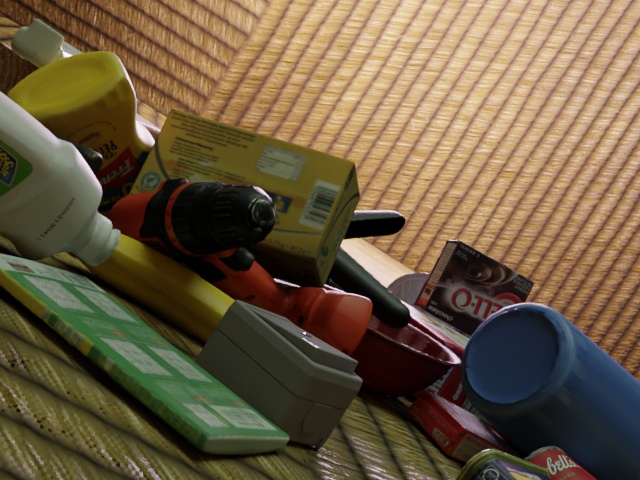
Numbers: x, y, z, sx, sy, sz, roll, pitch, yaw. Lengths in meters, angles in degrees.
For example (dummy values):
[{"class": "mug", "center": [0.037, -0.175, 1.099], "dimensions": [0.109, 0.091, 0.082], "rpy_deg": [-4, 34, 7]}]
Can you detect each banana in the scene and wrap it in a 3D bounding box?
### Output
[{"class": "banana", "center": [-0.098, 0.045, 0.747], "dimensions": [0.197, 0.037, 0.069], "rpy_deg": [32, 14, -10]}]

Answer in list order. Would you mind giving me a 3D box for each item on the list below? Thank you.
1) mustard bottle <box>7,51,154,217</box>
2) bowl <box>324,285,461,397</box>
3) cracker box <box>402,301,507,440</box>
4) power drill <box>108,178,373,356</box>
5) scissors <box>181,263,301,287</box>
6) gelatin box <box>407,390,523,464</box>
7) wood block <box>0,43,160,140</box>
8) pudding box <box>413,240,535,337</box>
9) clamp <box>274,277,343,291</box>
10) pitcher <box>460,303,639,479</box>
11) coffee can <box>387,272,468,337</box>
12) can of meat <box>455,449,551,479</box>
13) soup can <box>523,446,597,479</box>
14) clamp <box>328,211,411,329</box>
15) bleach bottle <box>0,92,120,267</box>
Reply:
[{"class": "mustard bottle", "center": [-0.186, -0.070, 0.897], "dimensions": [0.058, 0.096, 0.191], "rpy_deg": [59, -10, 30]}, {"class": "bowl", "center": [0.046, 0.098, 0.978], "dimensions": [0.162, 0.055, 0.162], "rpy_deg": [27, 5, -3]}, {"class": "cracker box", "center": [0.148, 0.144, 1.151], "dimensions": [0.213, 0.072, 0.164], "rpy_deg": [29, 4, -31]}, {"class": "power drill", "center": [-0.048, 0.020, 0.795], "dimensions": [0.187, 0.057, 0.185], "rpy_deg": [40, -24, -31]}, {"class": "scissors", "center": [-0.076, 0.028, 0.905], "dimensions": [0.202, 0.016, 0.096], "rpy_deg": [19, 8, 21]}, {"class": "gelatin box", "center": [0.129, 0.175, 0.943], "dimensions": [0.089, 0.030, 0.073], "rpy_deg": [31, 6, -33]}, {"class": "wood block", "center": [-0.239, -0.103, 1.000], "dimensions": [0.091, 0.090, 0.206], "rpy_deg": [34, 4, 13]}, {"class": "pudding box", "center": [0.176, 0.063, 1.219], "dimensions": [0.113, 0.090, 0.039], "rpy_deg": [28, -4, -15]}, {"class": "clamp", "center": [-0.005, 0.047, 1.080], "dimensions": [0.120, 0.039, 0.171], "rpy_deg": [-3, -22, 42]}, {"class": "pitcher", "center": [0.221, 0.156, 0.978], "dimensions": [0.242, 0.149, 0.145], "rpy_deg": [40, 17, -41]}, {"class": "coffee can", "center": [0.146, 0.104, 1.355], "dimensions": [0.103, 0.103, 0.140], "rpy_deg": [35, 5, 29]}, {"class": "can of meat", "center": [0.142, 0.190, 0.697], "dimensions": [0.102, 0.057, 0.084], "rpy_deg": [28, 9, -45]}, {"class": "soup can", "center": [0.188, 0.206, 0.769], "dimensions": [0.068, 0.068, 0.102], "rpy_deg": [29, 6, -42]}, {"class": "clamp", "center": [-0.006, 0.001, 0.972], "dimensions": [0.209, 0.036, 0.164], "rpy_deg": [17, 33, -18]}, {"class": "bleach bottle", "center": [-0.228, -0.055, 0.624], "dimensions": [0.250, 0.103, 0.068], "rpy_deg": [38, 16, -31]}]
